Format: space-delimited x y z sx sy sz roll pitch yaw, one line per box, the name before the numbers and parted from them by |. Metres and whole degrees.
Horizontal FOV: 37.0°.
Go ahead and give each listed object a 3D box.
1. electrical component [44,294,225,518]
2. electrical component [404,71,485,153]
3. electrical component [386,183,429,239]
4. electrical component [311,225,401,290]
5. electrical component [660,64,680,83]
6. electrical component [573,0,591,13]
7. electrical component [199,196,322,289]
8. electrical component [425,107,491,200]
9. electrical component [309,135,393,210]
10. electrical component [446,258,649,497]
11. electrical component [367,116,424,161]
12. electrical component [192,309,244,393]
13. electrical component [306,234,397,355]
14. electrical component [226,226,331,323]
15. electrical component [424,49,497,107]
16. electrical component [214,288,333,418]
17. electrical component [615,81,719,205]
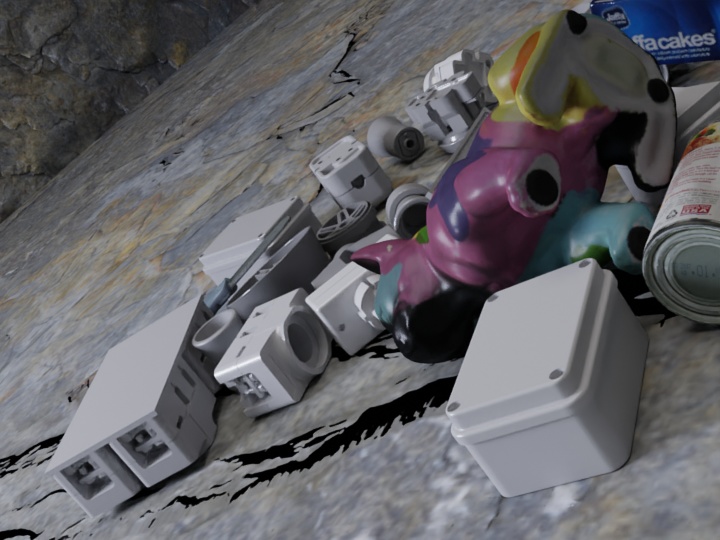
electrical component | -0.170 0.109 0.877 0.105 0.060 0.186 -30 20 16
electrical component | 0.091 -0.152 1.048 0.078 0.057 0.058 -17 26 42
electrical component | 0.046 -0.046 0.896 0.045 0.045 0.055 -34 19 5
electrical component | 0.000 0.000 0.870 0.077 0.043 0.079 -37 20 -4
electrical component | 0.239 -0.176 0.877 0.079 0.044 0.077 -30 20 16
electrical component | 0.204 -0.225 1.048 0.077 0.044 0.079 -46 22 -28
electrical component | -0.093 -0.020 1.052 0.113 0.057 0.078 -16 28 45
electrical component | 0.099 -0.060 0.802 0.121 0.079 0.063 -56 -2 -44
electrical component | -0.007 -0.090 1.065 0.054 0.059 0.095 -36 19 -1
electrical component | 0.099 0.053 0.561 0.078 0.057 0.113 -23 23 33
electrical component | 0.039 -0.135 1.122 0.044 0.044 0.065 -39 24 -9
electrical component | -0.102 0.066 0.871 0.045 0.055 0.045 -31 20 13
electrical component | 0.013 0.021 0.792 0.083 0.047 0.076 -38 19 -6
electrical component | -0.068 0.011 0.926 0.099 0.064 0.099 -31 20 13
electrical component | 0.103 -0.190 1.106 0.078 0.058 0.057 -1 -11 -41
electrical component | -0.060 0.061 0.819 0.056 0.050 0.089 -24 23 33
electrical component | 0.204 -0.082 0.691 0.062 0.061 0.096 -39 20 -10
